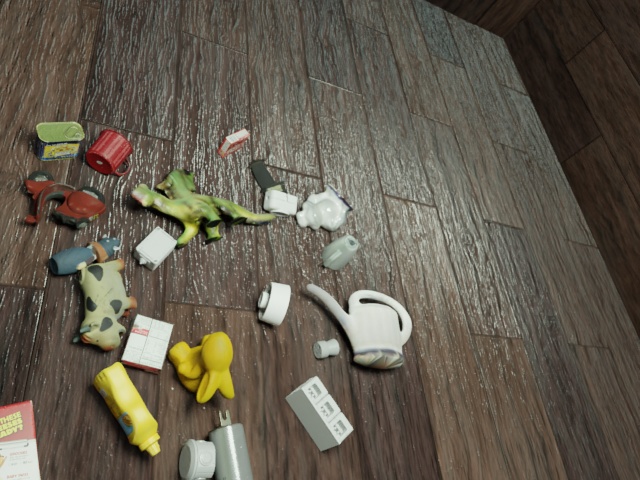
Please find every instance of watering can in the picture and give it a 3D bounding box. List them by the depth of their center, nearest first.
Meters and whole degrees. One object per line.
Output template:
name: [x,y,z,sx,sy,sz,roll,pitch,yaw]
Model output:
watering can: [0.116,0.238,1.417,0.346,0.102,0.229,14,53,-26]

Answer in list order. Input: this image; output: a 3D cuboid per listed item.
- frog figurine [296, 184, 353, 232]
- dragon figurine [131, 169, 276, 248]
frog figurine: [0.005,-0.080,1.591,0.160,0.122,0.137,-38,94,-8]
dragon figurine: [-0.319,-0.111,1.387,0.413,0.120,0.245,-12,60,-53]
